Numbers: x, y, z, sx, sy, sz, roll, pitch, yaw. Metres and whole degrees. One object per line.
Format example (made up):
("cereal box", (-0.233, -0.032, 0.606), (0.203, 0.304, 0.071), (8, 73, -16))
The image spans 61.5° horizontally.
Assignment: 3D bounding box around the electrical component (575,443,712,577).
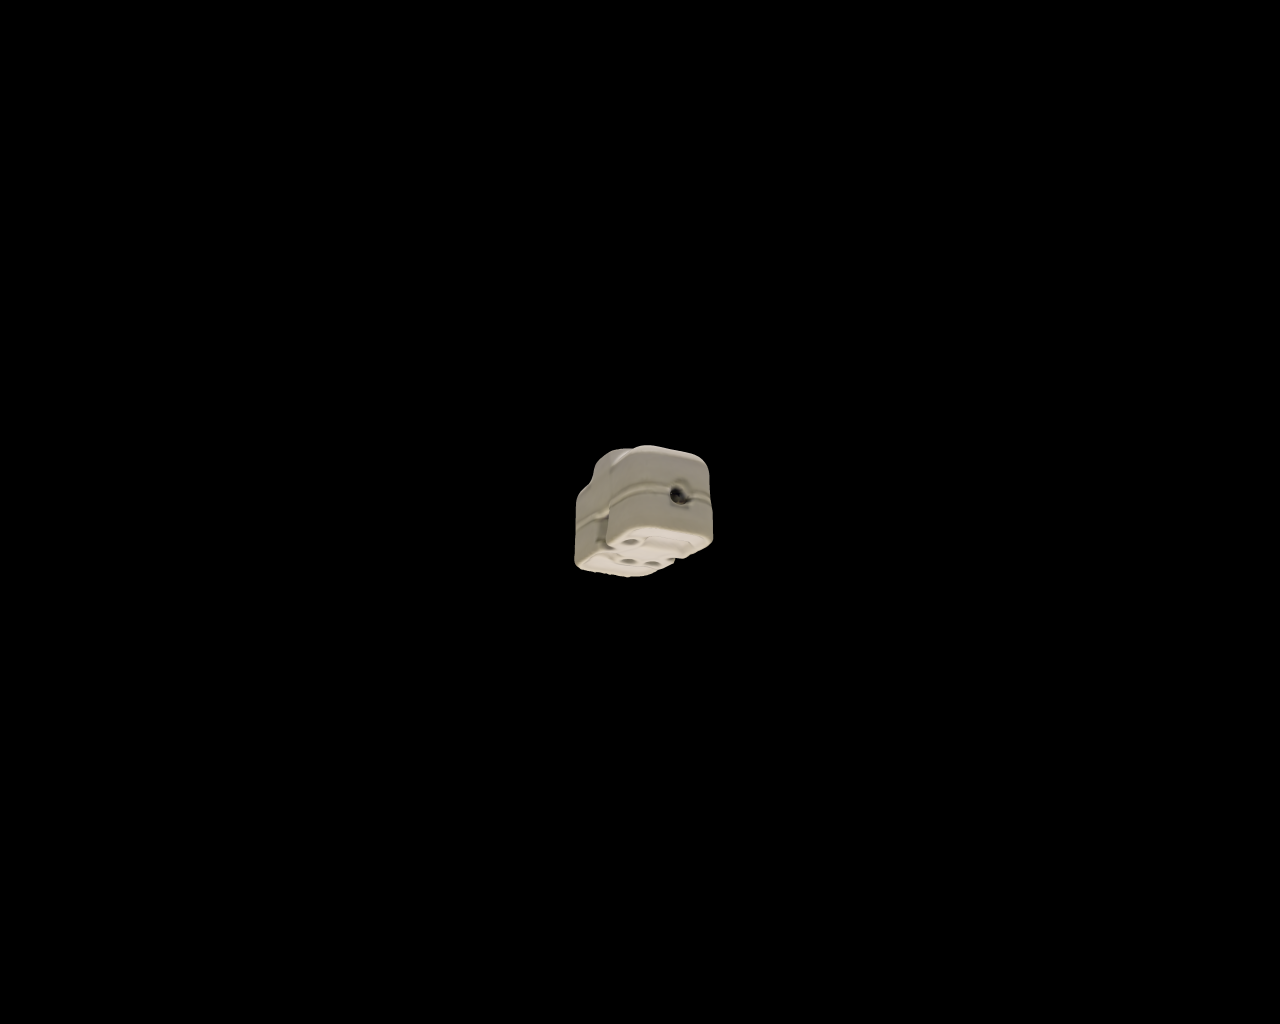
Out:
("electrical component", (0.001, -0.003, 0.650), (0.054, 0.059, 0.095), (10, -22, -26))
